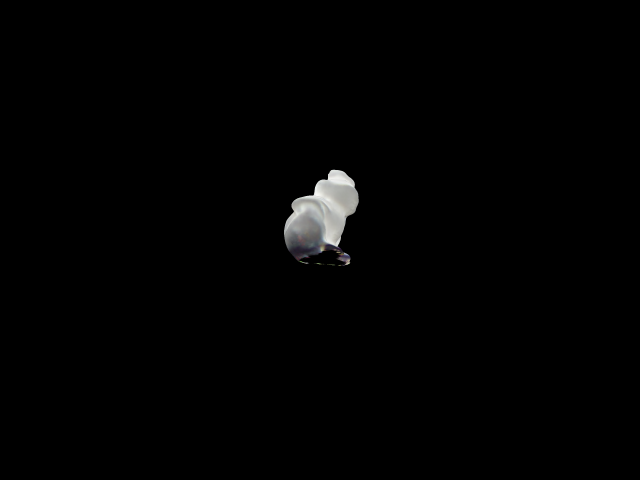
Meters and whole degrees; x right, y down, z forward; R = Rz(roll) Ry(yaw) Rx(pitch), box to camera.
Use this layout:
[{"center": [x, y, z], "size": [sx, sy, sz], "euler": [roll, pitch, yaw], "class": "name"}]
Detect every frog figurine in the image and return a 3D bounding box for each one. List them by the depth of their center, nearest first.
[{"center": [0.003, -0.043, 0.850], "size": [0.122, 0.162, 0.136], "euler": [-12, -21, 32], "class": "frog figurine"}]
